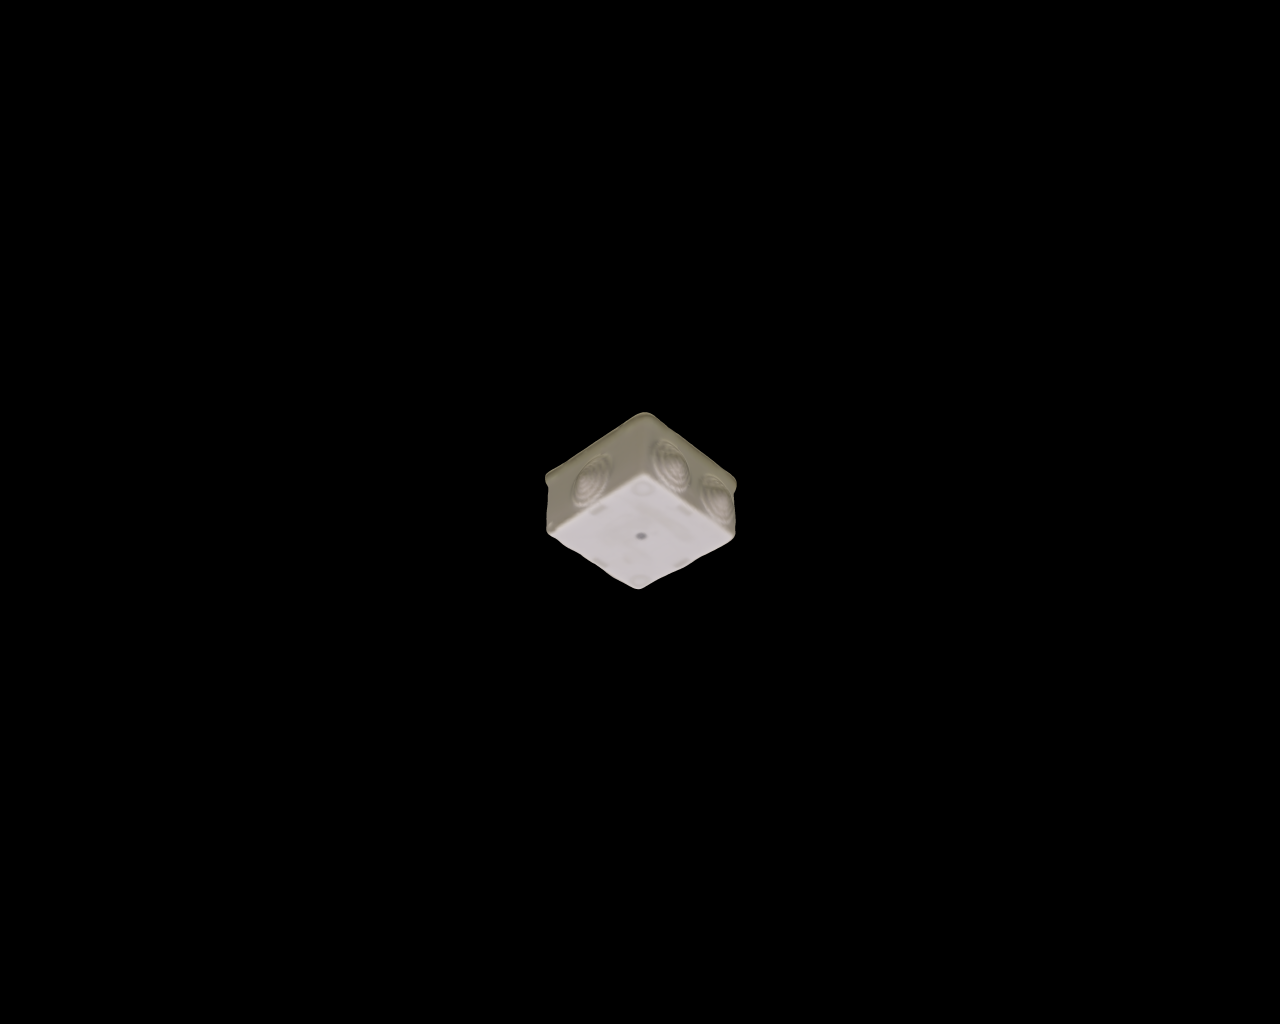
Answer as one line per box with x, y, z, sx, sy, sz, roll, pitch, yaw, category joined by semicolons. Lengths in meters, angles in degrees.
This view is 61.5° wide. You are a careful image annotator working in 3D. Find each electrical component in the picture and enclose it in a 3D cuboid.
0.001;-0.003;0.650;0.099;0.048;0.099;-30;-49;31;electrical component
